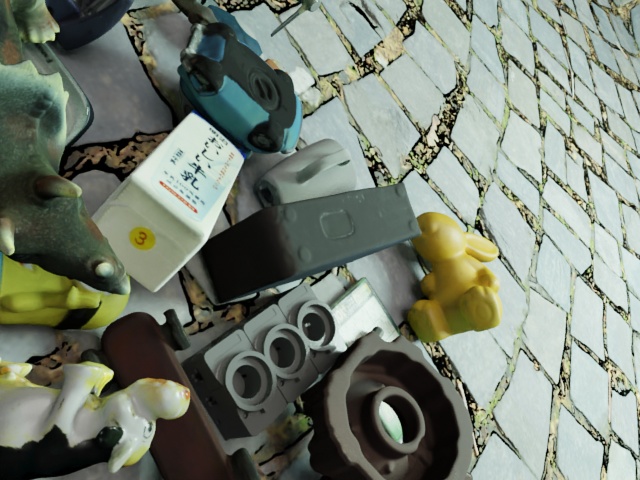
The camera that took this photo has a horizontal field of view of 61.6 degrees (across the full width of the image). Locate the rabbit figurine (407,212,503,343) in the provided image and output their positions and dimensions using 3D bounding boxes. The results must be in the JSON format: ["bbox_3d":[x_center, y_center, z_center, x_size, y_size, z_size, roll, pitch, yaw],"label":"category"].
[{"bbox_3d":[0.190,0.037,0.746,0.162,0.122,0.173,-19,83,-48],"label":"rabbit figurine"}]

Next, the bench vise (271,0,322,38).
[{"bbox_3d":[-0.085,-0.393,0.689,0.240,0.129,0.223,54,18,9],"label":"bench vise"}]

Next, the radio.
[{"bbox_3d":[-0.001,-0.002,0.598,0.229,0.131,0.073,-17,84,-42],"label":"radio"}]

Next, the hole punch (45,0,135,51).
[{"bbox_3d":[-0.233,-0.257,0.530,0.092,0.116,0.142,8,64,-30],"label":"hole punch"}]

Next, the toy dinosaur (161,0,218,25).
[{"bbox_3d":[-0.217,-0.437,0.570,0.105,0.199,0.471,-33,95,-46],"label":"toy dinosaur"}]

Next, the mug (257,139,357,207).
[{"bbox_3d":[-0.014,-0.070,0.641,0.107,0.109,0.080,-28,95,-29],"label":"mug"}]

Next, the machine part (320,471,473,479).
[{"bbox_3d":[0.090,0.332,0.557,0.201,0.087,0.201,26,57,-27],"label":"machine part"}]

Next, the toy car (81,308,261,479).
[{"bbox_3d":[-0.124,0.154,0.454,0.089,0.053,0.202,-28,76,-20],"label":"toy car"}]

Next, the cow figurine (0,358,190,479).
[{"bbox_3d":[-0.183,0.136,0.390,0.167,0.068,0.098,6,71,-1],"label":"cow figurine"}]

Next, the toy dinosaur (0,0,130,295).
[{"bbox_3d":[-0.229,-0.149,0.338,0.131,0.192,0.404,-12,87,-27],"label":"toy dinosaur"}]

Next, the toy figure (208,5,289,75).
[{"bbox_3d":[-0.088,-0.222,0.671,0.154,0.058,0.064,39,33,-17],"label":"toy figure"}]

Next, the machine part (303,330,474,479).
[{"bbox_3d":[0.069,0.181,0.530,0.179,0.056,0.179,19,48,-23],"label":"machine part"}]

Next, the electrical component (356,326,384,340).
[{"bbox_3d":[0.061,0.151,0.637,0.063,0.021,0.094,48,51,-12],"label":"electrical component"}]

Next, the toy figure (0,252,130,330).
[{"bbox_3d":[-0.243,0.030,0.422,0.180,0.089,0.082,2,66,-30],"label":"toy figure"}]

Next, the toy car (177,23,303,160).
[{"bbox_3d":[-0.101,-0.153,0.601,0.161,0.103,0.109,33,47,-35],"label":"toy car"}]

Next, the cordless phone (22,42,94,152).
[{"bbox_3d":[-0.300,-0.106,0.436,0.146,0.089,0.184,52,54,-9],"label":"cordless phone"}]
